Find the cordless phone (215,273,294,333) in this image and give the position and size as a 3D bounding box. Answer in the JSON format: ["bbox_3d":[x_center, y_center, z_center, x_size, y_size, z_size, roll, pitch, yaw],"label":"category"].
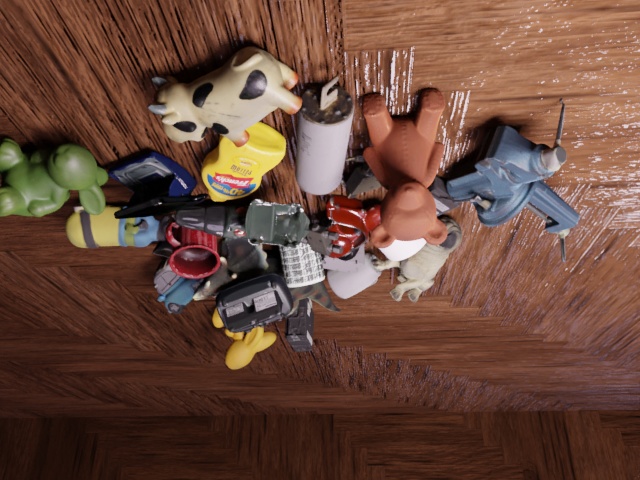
[{"bbox_3d":[-0.119,0.145,1.101,0.147,0.089,0.184,-21,159,4],"label":"cordless phone"}]

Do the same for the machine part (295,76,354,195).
[{"bbox_3d":[0.003,-0.141,0.788,0.079,0.079,0.243,2,153,-4],"label":"machine part"}]

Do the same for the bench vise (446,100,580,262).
[{"bbox_3d":[0.325,-0.078,0.839,0.240,0.129,0.224,33,149,-18],"label":"bench vise"}]

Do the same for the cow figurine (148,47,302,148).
[{"bbox_3d":[-0.135,-0.183,0.704,0.195,0.085,0.127,-22,143,30],"label":"cow figurine"}]

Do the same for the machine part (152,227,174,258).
[{"bbox_3d":[-0.283,-0.004,1.086,0.084,0.039,0.139,20,143,-41],"label":"machine part"}]

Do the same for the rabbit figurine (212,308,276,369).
[{"bbox_3d":[-0.199,0.257,1.429,0.162,0.173,0.121,-9,146,25],"label":"rabbit figurine"}]

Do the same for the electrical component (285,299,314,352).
[{"bbox_3d":[-0.051,0.203,1.366,0.058,0.134,0.114,-3,148,7],"label":"electrical component"}]

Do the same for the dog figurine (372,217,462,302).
[{"bbox_3d":[0.229,0.030,1.100,0.190,0.121,0.172,-40,169,27],"label":"dog figurine"}]

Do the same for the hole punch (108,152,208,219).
[{"bbox_3d":[-0.278,-0.088,0.901,0.142,0.092,0.115,-18,174,24],"label":"hole punch"}]

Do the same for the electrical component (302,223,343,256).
[{"bbox_3d":[-0.002,-0.003,0.984,0.094,0.021,0.063,16,142,35],"label":"electrical component"}]

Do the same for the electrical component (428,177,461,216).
[{"bbox_3d":[0.206,-0.071,0.950,0.075,0.048,0.119,-23,143,37],"label":"electrical component"}]

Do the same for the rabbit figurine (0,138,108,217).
[{"bbox_3d":[-0.408,-0.090,0.839,0.170,0.121,0.159,-14,155,30],"label":"rabbit figurine"}]

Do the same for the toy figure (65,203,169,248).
[{"bbox_3d":[-0.375,-0.024,0.995,0.180,0.089,0.082,8,145,-10],"label":"toy figure"}]

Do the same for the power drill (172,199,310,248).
[{"bbox_3d":[-0.125,-0.028,0.933,0.232,0.086,0.207,5,175,-25],"label":"power drill"}]

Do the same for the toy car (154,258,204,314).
[{"bbox_3d":[-0.311,0.084,1.186,0.103,0.109,0.161,35,130,-21],"label":"toy car"}]

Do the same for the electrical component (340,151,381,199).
[{"bbox_3d":[0.072,-0.110,0.886,0.078,0.045,0.102,-21,162,-23],"label":"electrical component"}]

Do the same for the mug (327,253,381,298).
[{"bbox_3d":[0.089,0.078,1.194,0.107,0.081,0.109,-31,135,32],"label":"mug"}]

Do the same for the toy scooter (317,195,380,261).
[{"bbox_3d":[0.042,-0.029,1.001,0.135,0.075,0.184,22,143,-30],"label":"toy scooter"}]

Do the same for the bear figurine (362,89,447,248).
[{"bbox_3d":[0.118,-0.094,0.752,0.120,0.196,0.131,-1,151,8],"label":"bear figurine"}]

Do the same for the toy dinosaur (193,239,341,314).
[{"bbox_3d":[-0.083,0.086,1.181,0.405,0.131,0.192,9,151,-29],"label":"toy dinosaur"}]
